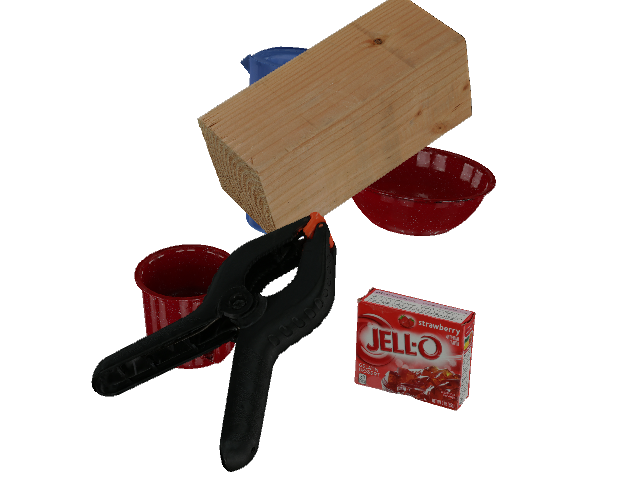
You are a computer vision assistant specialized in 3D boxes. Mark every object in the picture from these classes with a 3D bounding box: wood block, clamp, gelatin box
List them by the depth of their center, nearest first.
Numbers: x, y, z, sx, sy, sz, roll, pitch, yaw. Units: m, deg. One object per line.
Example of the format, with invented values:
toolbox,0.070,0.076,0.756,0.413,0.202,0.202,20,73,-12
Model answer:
clamp,-0.040,0.055,0.628,0.120,0.171,0.039,34,-21,32
gelatin box,0.071,0.082,0.816,0.089,0.073,0.030,12,24,25
wood block,0.016,-0.102,0.876,0.206,0.090,0.091,-34,53,-16

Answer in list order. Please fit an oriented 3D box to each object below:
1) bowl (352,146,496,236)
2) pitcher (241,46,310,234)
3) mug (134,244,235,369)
bowl,0.096,-0.047,1.092,0.162,0.055,0.162,4,23,-2
pitcher,-0.028,-0.129,1.427,0.144,0.243,0.149,-4,24,-23
mug,-0.111,0.066,0.953,0.093,0.081,0.117,-17,35,-27
